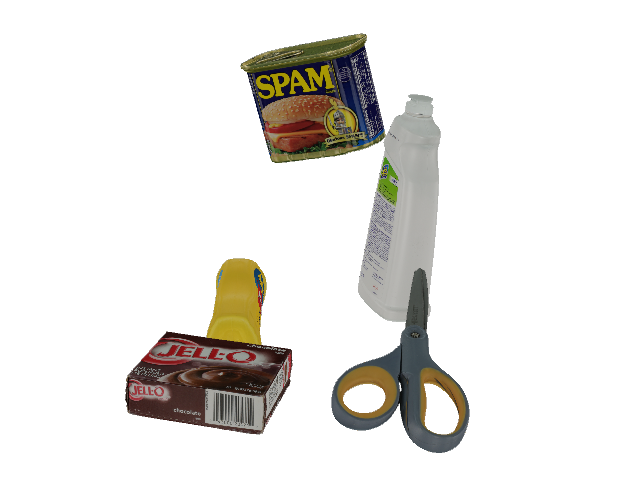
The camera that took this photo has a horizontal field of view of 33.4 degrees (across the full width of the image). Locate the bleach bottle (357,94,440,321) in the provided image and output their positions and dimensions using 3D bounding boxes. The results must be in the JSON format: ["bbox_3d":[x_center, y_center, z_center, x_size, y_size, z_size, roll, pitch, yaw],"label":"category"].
[{"bbox_3d":[0.100,-0.040,1.227,0.068,0.251,0.103,-1,22,-24],"label":"bleach bottle"}]

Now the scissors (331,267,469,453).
[{"bbox_3d":[0.047,0.074,0.731,0.096,0.016,0.202,0,30,-9],"label":"scissors"}]

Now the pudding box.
[{"bbox_3d":[-0.087,0.112,0.852,0.113,0.039,0.090,9,21,10],"label":"pudding box"}]

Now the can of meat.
[{"bbox_3d":[-0.004,-0.113,0.856,0.102,0.084,0.057,-4,21,29],"label":"can of meat"}]

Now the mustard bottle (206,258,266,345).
[{"bbox_3d":[-0.090,0.074,1.166,0.058,0.096,0.191,-1,28,0],"label":"mustard bottle"}]
